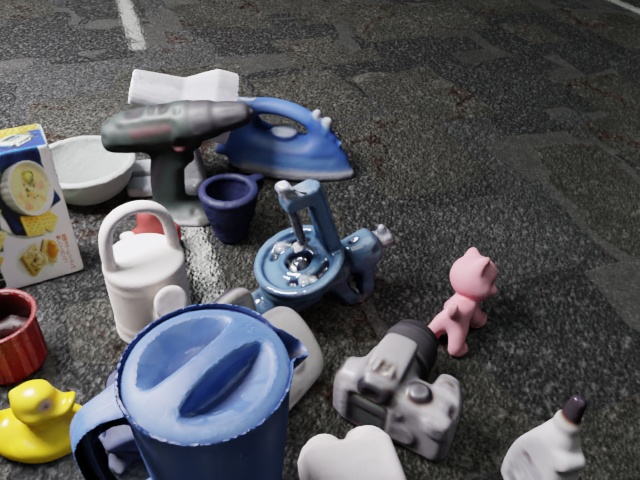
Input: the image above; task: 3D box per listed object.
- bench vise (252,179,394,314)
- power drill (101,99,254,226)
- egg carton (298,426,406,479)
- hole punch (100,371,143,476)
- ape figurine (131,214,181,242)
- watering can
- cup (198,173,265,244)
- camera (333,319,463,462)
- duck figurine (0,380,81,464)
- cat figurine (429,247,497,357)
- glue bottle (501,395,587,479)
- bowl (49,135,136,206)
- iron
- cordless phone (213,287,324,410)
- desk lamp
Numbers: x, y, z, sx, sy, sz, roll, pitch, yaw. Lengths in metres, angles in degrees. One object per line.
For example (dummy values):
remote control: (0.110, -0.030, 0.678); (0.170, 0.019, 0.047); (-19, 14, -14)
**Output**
bench vise: (-0.002, -0.003, 0.759); (0.121, 0.220, 0.208); (33, 47, 31)
power drill: (-0.216, -0.125, 0.903); (0.229, 0.208, 0.075); (1, 39, -3)
egg carton: (0.037, 0.257, 0.562); (0.107, 0.069, 0.150); (-7, 40, -13)
hole punch: (-0.189, 0.180, 0.622); (0.101, 0.091, 0.108); (-6, 40, -12)
ape figurine: (-0.249, -0.014, 0.856); (0.078, 0.092, 0.076); (-4, 39, -8)
watering can: (-0.212, 0.039, 0.712); (0.172, 0.194, 0.101); (25, 44, 25)
cup: (-0.133, -0.050, 0.907); (0.091, 0.095, 0.118); (30, 46, 29)
camera: (0.104, 0.156, 0.667); (0.142, 0.101, 0.137); (21, 42, 21)
duck figurine: (-0.304, 0.185, 0.611); (0.104, 0.086, 0.077); (-2, 39, -7)
cat figurine: (0.195, 0.071, 0.764); (0.067, 0.118, 0.128); (24, 43, 24)
glue bottle: (0.225, 0.207, 0.555); (0.037, 0.173, 0.078); (-8, 40, -13)
bowl: (-0.395, -0.108, 0.974); (0.167, 0.075, 0.167); (2, 39, -2)
iron: (-0.059, -0.197, 1.057); (0.258, 0.141, 0.119); (10, 40, 8)
cordless phone: (-0.062, 0.113, 0.640); (0.094, 0.185, 0.148); (26, 44, 25)
desk lamp: (-0.235, -0.186, 0.972); (0.203, 0.214, 0.117); (-4, 40, -9)
